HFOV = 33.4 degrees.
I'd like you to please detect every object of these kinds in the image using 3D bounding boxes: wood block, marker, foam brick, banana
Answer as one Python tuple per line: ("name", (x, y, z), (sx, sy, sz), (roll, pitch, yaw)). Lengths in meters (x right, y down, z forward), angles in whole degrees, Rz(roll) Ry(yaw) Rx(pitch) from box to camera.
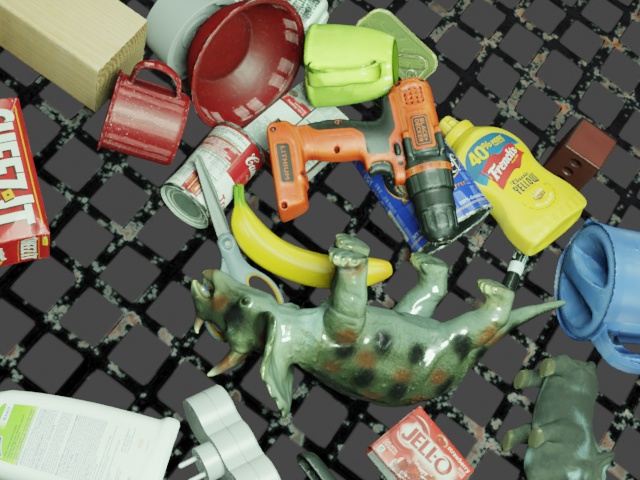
("wood block", (-0.301, -0.247, 1.172), (0.206, 0.090, 0.090), (35, 63, 2))
("marker", (0.235, 0.014, 1.238), (0.020, 0.020, 0.121), (28, 64, -2))
("foam brick", (0.306, -0.099, 1.272), (0.053, 0.078, 0.051), (35, 64, 4))
("banana", (-0.020, 0.014, 1.151), (0.197, 0.070, 0.037), (27, 22, -12))

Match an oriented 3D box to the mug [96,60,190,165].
("mug", (-0.185, -0.139, 1.147), (0.081, 0.117, 0.093), (16, 30, -13))

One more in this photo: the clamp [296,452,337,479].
("clamp", (0.028, 0.299, 1.054), (0.171, 0.039, 0.120), (31, 64, 0))

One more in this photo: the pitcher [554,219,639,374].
("pitcher", (0.399, 0.070, 1.198), (0.242, 0.145, 0.149), (8, 98, -14))

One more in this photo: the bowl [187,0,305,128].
("bowl", (-0.093, -0.205, 1.188), (0.162, 0.162, 0.055), (-35, 54, -24))

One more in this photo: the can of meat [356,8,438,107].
("can of meat", (0.078, -0.207, 1.255), (0.102, 0.084, 0.057), (44, 64, 6))

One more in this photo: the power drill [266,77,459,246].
("power drill", (0.044, -0.071, 1.115), (0.187, 0.057, 0.184), (-9, 73, -3))

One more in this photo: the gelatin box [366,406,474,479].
("gelatin box", (0.103, 0.229, 1.107), (0.073, 0.030, 0.089), (-35, 80, -25))

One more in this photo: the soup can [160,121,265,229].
("soup can", (-0.117, -0.071, 1.157), (0.068, 0.069, 0.102), (37, 64, 3))

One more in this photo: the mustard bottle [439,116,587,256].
("mustard bottle", (0.209, -0.076, 1.239), (0.096, 0.058, 0.192), (-36, 69, -20))

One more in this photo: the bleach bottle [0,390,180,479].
("bleach bottle", (-0.268, 0.185, 1.014), (0.250, 0.068, 0.102), (18, 64, -4))

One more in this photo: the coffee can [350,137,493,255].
("coffee can", (0.112, -0.065, 1.193), (0.102, 0.103, 0.140), (-28, 77, -23))

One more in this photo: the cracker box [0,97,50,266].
("cracker box", (-0.394, -0.047, 1.074), (0.213, 0.072, 0.164), (-11, 71, -19))

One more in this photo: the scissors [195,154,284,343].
("scissors", (-0.109, 0.020, 1.111), (0.096, 0.016, 0.201), (-35, 102, -13))

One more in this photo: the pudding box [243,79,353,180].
("pudding box", (-0.024, -0.120, 1.218), (0.090, 0.039, 0.113), (44, 66, 6))
